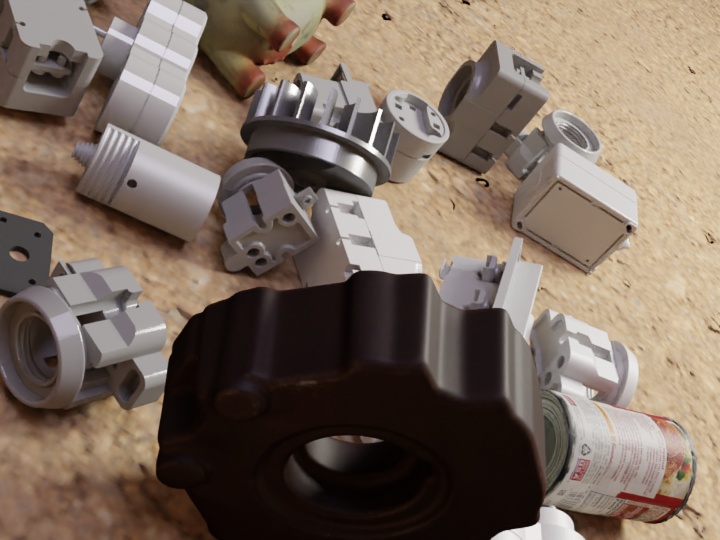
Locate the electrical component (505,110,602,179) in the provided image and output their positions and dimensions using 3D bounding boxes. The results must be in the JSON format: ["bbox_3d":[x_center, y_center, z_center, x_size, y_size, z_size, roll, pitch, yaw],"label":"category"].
[{"bbox_3d":[0.167,-0.098,0.913,0.058,0.057,0.078,-17,63,-49],"label":"electrical component"}]

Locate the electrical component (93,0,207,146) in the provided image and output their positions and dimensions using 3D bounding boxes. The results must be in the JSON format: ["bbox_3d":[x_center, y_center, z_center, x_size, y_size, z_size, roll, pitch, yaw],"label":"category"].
[{"bbox_3d":[-0.148,-0.137,0.685,0.074,0.052,0.138,25,38,-18],"label":"electrical component"}]

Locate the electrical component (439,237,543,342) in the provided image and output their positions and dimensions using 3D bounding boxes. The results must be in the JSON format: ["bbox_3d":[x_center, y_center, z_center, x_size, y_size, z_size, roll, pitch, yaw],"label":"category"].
[{"bbox_3d":[0.071,0.041,0.667,0.063,0.078,0.121,11,35,12],"label":"electrical component"}]

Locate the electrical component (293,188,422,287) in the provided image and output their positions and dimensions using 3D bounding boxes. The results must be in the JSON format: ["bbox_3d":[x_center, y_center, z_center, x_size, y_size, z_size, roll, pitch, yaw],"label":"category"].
[{"bbox_3d":[0.000,0.000,0.667,0.056,0.050,0.089,9,45,-33],"label":"electrical component"}]

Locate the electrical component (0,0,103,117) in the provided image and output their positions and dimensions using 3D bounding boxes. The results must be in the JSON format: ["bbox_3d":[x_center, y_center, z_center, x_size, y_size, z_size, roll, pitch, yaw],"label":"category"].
[{"bbox_3d":[-0.196,-0.139,0.643,0.050,0.055,0.089,4,48,-39],"label":"electrical component"}]

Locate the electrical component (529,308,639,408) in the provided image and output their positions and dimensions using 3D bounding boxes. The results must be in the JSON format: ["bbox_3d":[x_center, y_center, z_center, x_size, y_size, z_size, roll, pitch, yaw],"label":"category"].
[{"bbox_3d":[0.146,0.068,0.715,0.057,0.058,0.078,22,38,-17],"label":"electrical component"}]

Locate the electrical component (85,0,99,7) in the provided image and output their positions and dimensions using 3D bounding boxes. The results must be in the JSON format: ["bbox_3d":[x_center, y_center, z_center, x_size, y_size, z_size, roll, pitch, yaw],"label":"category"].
[{"bbox_3d":[-0.189,-0.205,0.723,0.055,0.055,0.047,36,39,-4],"label":"electrical component"}]

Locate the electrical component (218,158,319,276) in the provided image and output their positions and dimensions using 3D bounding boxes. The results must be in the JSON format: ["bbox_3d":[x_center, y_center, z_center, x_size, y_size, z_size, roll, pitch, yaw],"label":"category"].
[{"bbox_3d":[-0.059,-0.036,0.652,0.048,0.066,0.055,54,8,-47],"label":"electrical component"}]

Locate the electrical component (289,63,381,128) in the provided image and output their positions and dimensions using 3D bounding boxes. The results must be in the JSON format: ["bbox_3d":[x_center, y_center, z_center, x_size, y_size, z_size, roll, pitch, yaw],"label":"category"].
[{"bbox_3d":[-0.022,-0.110,0.775,0.064,0.042,0.081,7,46,-31],"label":"electrical component"}]

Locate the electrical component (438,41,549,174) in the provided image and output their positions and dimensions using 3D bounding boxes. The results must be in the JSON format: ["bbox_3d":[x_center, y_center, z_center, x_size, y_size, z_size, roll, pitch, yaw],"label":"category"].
[{"bbox_3d":[0.100,-0.132,0.864,0.056,0.089,0.050,24,38,-19],"label":"electrical component"}]

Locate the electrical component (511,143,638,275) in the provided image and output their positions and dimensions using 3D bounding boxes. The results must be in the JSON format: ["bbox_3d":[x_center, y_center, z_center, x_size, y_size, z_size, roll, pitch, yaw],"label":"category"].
[{"bbox_3d":[0.178,-0.048,0.865,0.096,0.061,0.061,31,37,-11],"label":"electrical component"}]

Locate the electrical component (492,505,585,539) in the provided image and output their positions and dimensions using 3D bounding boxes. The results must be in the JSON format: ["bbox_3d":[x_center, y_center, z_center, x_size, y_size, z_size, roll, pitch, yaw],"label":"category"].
[{"bbox_3d":[0.099,0.154,0.583,0.138,0.052,0.073,27,37,-17],"label":"electrical component"}]

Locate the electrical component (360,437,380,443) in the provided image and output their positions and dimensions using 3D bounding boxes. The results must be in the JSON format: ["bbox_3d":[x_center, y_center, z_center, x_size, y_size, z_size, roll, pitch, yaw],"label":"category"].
[{"bbox_3d":[0.031,0.077,0.599,0.048,0.062,0.048,23,38,-20],"label":"electrical component"}]

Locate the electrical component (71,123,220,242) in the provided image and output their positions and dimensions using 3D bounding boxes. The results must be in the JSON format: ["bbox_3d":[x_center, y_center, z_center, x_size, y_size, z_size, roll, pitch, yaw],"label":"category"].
[{"bbox_3d":[-0.127,-0.052,0.619,0.081,0.043,0.043,25,38,-18],"label":"electrical component"}]

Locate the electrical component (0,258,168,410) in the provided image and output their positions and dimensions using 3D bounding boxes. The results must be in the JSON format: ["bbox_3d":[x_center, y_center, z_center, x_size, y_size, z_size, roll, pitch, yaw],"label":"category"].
[{"bbox_3d":[-0.134,0.033,0.509,0.057,0.058,0.078,-13,59,-51],"label":"electrical component"}]

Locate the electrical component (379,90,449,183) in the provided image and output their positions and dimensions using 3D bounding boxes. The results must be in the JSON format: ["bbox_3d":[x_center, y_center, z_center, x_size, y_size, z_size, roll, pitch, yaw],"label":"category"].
[{"bbox_3d":[0.031,-0.098,0.803,0.055,0.047,0.055,24,38,-20],"label":"electrical component"}]
